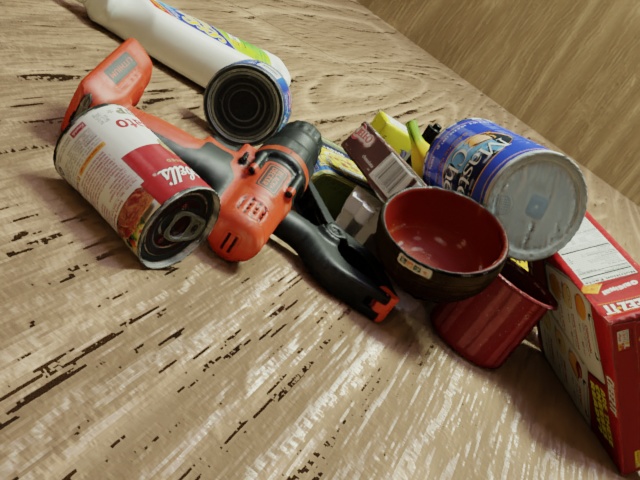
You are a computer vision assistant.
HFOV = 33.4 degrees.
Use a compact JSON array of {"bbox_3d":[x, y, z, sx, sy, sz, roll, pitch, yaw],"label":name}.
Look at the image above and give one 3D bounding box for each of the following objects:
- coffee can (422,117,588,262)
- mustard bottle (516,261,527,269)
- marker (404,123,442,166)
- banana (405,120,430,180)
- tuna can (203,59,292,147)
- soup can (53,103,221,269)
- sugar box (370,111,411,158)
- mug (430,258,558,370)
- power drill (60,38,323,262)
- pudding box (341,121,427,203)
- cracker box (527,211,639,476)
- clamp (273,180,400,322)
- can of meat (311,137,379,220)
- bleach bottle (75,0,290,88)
[{"bbox_3d":[0.170,-0.051,1.003,0.102,0.103,0.140,28,8,-25],"label":"coffee can"},{"bbox_3d":[0.227,0.036,1.197,0.096,0.058,0.191,-3,18,2],"label":"mustard bottle"},{"bbox_3d":[0.093,-0.078,1.164,0.020,0.121,0.020,33,18,-12],"label":"marker"},{"bbox_3d":[0.122,-0.038,1.126,0.198,0.037,0.069,75,8,-50],"label":"banana"},{"bbox_3d":[-0.073,-0.136,1.062,0.086,0.086,0.033,36,18,1],"label":"tuna can"},{"bbox_3d":[-0.125,-0.038,0.723,0.102,0.068,0.068,43,18,25],"label":"soup can"},{"bbox_3d":[0.115,-0.062,1.214,0.176,0.093,0.048,29,18,-19],"label":"sugar box"},{"bbox_3d":[0.146,0.055,0.973,0.117,0.081,0.093,42,18,22],"label":"mug"},{"bbox_3d":[-0.095,-0.082,0.851,0.187,0.057,0.184,32,36,-2],"label":"power drill"},{"bbox_3d":[0.076,-0.051,0.999,0.090,0.039,0.113,41,12,-40],"label":"pudding box"},{"bbox_3d":[0.262,0.084,0.990,0.214,0.072,0.164,-112,-172,-62],"label":"cracker box"},{"bbox_3d":[-0.006,0.001,0.903,0.120,0.039,0.172,-5,44,-48],"label":"clamp"},{"bbox_3d":[0.010,-0.055,1.055,0.102,0.057,0.084,24,22,-33],"label":"can of meat"},{"bbox_3d":[-0.158,-0.220,1.175,0.250,0.068,0.102,25,19,-25],"label":"bleach bottle"}]
